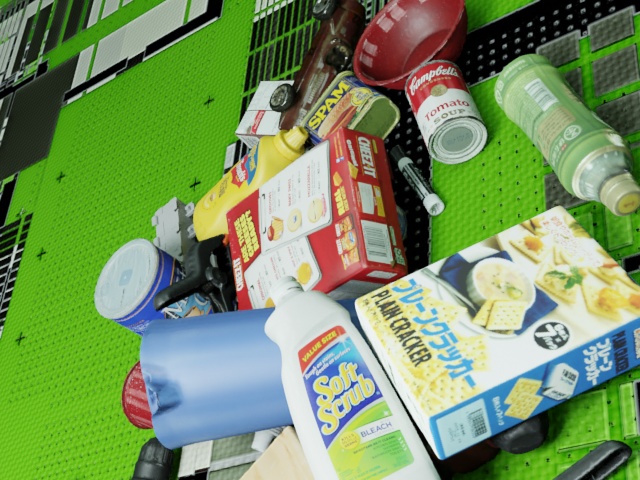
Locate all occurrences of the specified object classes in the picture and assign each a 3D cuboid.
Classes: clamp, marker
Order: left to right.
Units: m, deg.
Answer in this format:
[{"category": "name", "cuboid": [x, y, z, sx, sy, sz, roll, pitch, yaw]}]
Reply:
[{"category": "clamp", "cuboid": [-0.135, 0.050, 1.233, 0.039, 0.120, 0.171, -37, 35, 26]}, {"category": "marker", "cuboid": [0.106, -0.069, 1.192, 0.020, 0.020, 0.121, -43, 40, 13]}, {"category": "clamp", "cuboid": [0.164, 0.260, 0.881, 0.210, 0.036, 0.164, -21, 50, 37]}]

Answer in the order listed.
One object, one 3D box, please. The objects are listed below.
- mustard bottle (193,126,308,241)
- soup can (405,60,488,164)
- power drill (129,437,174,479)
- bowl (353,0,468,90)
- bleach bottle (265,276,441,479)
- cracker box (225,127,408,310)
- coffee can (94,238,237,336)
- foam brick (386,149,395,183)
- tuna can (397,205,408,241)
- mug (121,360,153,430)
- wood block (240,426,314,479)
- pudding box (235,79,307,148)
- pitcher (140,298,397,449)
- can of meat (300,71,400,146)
[{"category": "mustard bottle", "cuboid": [-0.081, -0.074, 1.325, 0.192, 0.058, 0.096, -43, 26, 30]}, {"category": "soup can", "cuboid": [0.138, -0.141, 1.174, 0.069, 0.068, 0.102, -36, 43, 21]}, {"category": "power drill", "cuboid": [-0.253, 0.319, 1.240, 0.188, 0.057, 0.184, -11, 55, 40]}, {"category": "bowl", "cuboid": [0.118, -0.233, 1.264, 0.162, 0.055, 0.162, -29, 40, 27]}, {"category": "bleach bottle", "cuboid": [0.010, 0.138, 0.940, 0.102, 0.068, 0.251, -23, 57, -11]}, {"category": "cracker box", "cuboid": [-0.008, 0.001, 1.159, 0.214, 0.072, 0.164, -34, 56, 42]}, {"category": "coffee can", "cuboid": [-0.184, 0.075, 1.282, 0.103, 0.140, 0.103, -25, 47, 31]}, {"category": "foam brick", "cuboid": [0.038, -0.073, 1.225, 0.078, 0.052, 0.051, -42, 42, 34]}, {"category": "tuna can", "cuboid": [0.053, -0.011, 1.191, 0.086, 0.033, 0.086, -26, 47, 30]}, {"category": "mug", "cuboid": [-0.164, 0.172, 1.232, 0.082, 0.093, 0.117, 10, 76, 43]}, {"category": "wood block", "cuboid": [0.014, 0.278, 0.977, 0.090, 0.090, 0.206, -49, 39, 5]}, {"category": "pudding box", "cuboid": [-0.050, -0.166, 1.404, 0.114, 0.039, 0.090, 9, 67, 45]}, {"category": "pitcher", "cuboid": [-0.047, 0.126, 1.079, 0.243, 0.145, 0.149, -10, 47, 10]}, {"category": "can of meat", "cuboid": [0.037, -0.142, 1.286, 0.102, 0.057, 0.084, -51, 41, 3]}]
